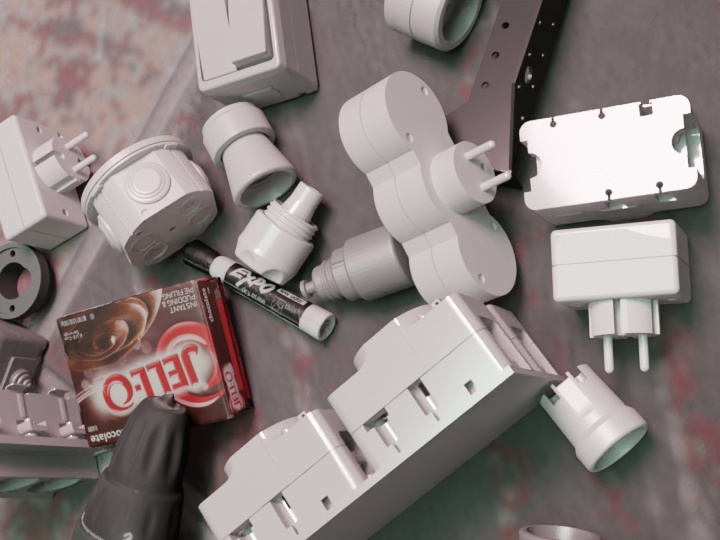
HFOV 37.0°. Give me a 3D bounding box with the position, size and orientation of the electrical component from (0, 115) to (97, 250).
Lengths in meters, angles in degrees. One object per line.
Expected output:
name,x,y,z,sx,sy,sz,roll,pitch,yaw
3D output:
electrical component,-0.218,-0.070,0.760,0.076,0.047,0.083,-28,71,19

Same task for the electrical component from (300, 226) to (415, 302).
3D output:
electrical component,0.000,0.000,0.652,0.078,0.040,0.040,-20,74,21

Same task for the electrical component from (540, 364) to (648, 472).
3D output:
electrical component,0.126,0.079,0.583,0.040,0.040,0.046,-45,61,12

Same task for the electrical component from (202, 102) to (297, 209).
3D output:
electrical component,-0.072,-0.074,0.695,0.045,0.045,0.055,-36,69,16

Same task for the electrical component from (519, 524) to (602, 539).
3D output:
electrical component,0.105,0.174,0.577,0.044,0.044,0.065,3,88,25

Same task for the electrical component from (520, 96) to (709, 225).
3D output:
electrical component,0.140,-0.057,0.587,0.089,0.056,0.050,-7,79,24

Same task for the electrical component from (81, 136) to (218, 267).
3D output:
electrical component,-0.136,-0.045,0.701,0.080,0.080,0.051,-43,73,13

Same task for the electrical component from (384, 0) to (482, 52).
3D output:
electrical component,0.051,-0.208,0.653,0.074,0.052,0.138,29,95,26

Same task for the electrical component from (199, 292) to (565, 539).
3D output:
electrical component,0.012,0.093,0.596,0.186,0.105,0.060,-41,68,14

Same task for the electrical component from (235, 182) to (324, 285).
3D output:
electrical component,-0.047,-0.026,0.677,0.043,0.043,0.062,37,97,25

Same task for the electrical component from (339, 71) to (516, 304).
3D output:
electrical component,0.051,-0.048,0.600,0.074,0.052,0.138,-24,95,40

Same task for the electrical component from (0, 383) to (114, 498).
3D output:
electrical component,-0.231,0.111,0.698,0.079,0.121,0.063,-24,70,20

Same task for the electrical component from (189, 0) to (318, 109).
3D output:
electrical component,-0.072,-0.160,0.698,0.062,0.061,0.096,-13,77,23

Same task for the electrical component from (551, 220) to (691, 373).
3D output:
electrical component,0.142,0.017,0.580,0.066,0.047,0.076,-5,80,24

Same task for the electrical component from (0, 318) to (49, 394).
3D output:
electrical component,-0.273,0.063,0.758,0.096,0.061,0.061,22,91,26
